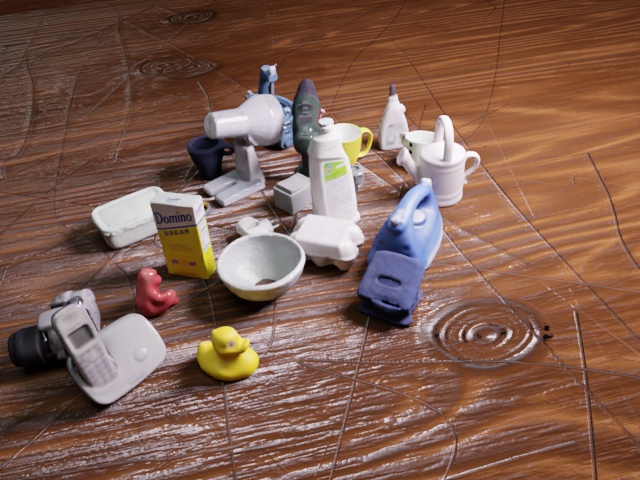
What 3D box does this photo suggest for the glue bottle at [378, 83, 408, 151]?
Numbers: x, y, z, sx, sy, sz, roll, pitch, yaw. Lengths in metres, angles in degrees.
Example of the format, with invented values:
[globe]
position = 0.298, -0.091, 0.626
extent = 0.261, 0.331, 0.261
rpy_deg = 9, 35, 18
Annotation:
[glue bottle]
position = 0.184, -0.311, 1.442
extent = 0.078, 0.173, 0.037
rpy_deg = -10, 39, -6

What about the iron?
[iron]
position = 0.186, -0.048, 1.142
extent = 0.118, 0.142, 0.259
rpy_deg = 15, 43, 23

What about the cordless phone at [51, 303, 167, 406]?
[cordless phone]
position = -0.337, 0.157, 0.914
extent = 0.093, 0.185, 0.148
rpy_deg = 24, 47, 31

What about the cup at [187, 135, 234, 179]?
[cup]
position = -0.263, -0.201, 1.420
extent = 0.117, 0.095, 0.091
rpy_deg = 1, 39, 8

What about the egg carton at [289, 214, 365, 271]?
[egg carton]
position = 0.011, 0.004, 1.155
extent = 0.150, 0.069, 0.107
rpy_deg = 8, 41, 16

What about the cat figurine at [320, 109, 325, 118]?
[cat figurine]
position = -0.044, -0.334, 1.540
extent = 0.067, 0.118, 0.127
rpy_deg = -32, 46, -29

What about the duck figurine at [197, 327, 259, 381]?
[duck figurine]
position = -0.157, 0.179, 0.946
extent = 0.104, 0.086, 0.077
rpy_deg = 6, 40, 14

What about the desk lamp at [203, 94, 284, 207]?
[desk lamp]
position = -0.181, -0.219, 1.337
extent = 0.204, 0.214, 0.117
rpy_deg = -31, 45, -28

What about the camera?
[camera]
position = -0.461, 0.157, 0.996
extent = 0.137, 0.101, 0.143
rpy_deg = -13, 39, -9

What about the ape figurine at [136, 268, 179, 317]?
[ape figurine]
position = -0.312, 0.092, 1.067
extent = 0.076, 0.092, 0.077
rpy_deg = -32, 46, -29

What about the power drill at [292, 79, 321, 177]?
[power drill]
position = -0.028, -0.241, 1.352
extent = 0.075, 0.209, 0.229
rpy_deg = -4, 39, 2

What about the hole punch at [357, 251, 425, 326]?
[hole punch]
position = 0.129, 0.085, 1.025
extent = 0.108, 0.091, 0.101
rpy_deg = 16, 44, 24

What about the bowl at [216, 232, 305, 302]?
[bowl]
position = -0.109, 0.063, 1.092
extent = 0.167, 0.075, 0.167
rpy_deg = -3, 39, 3

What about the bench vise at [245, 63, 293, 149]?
[bench vise]
position = -0.151, -0.365, 1.510
extent = 0.206, 0.220, 0.122
rpy_deg = 23, 47, 31

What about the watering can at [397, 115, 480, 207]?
[watering can]
position = 0.259, -0.175, 1.249
extent = 0.173, 0.194, 0.100
rpy_deg = -19, 41, -16
